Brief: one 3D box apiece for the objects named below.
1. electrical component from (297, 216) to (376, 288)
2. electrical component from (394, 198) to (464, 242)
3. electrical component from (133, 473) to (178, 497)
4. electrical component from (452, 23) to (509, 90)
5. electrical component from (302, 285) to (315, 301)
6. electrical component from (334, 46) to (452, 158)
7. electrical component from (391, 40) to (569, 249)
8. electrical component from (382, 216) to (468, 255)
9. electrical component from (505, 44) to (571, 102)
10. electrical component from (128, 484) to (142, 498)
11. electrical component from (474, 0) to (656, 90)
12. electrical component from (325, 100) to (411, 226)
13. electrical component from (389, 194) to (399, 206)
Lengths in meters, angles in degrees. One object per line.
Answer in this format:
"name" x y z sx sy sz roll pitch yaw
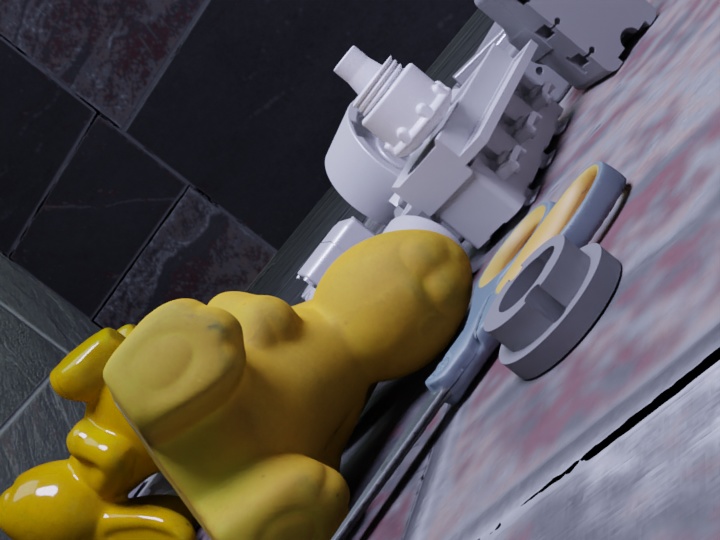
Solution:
"electrical component" 0.000 0.000 0.755 0.061 0.062 0.096 -52 6 -4
"electrical component" 0.049 -0.041 0.706 0.076 0.047 0.065 -48 7 29
"electrical component" -0.166 0.199 0.891 0.099 0.048 0.100 -52 6 -2
"electrical component" 0.116 -0.154 0.798 0.096 0.061 0.061 -51 6 10
"electrical component" -0.005 0.004 0.850 0.079 0.044 0.077 -52 6 0
"electrical component" 0.015 -0.095 0.581 0.048 0.062 0.048 -50 6 8
"electrical component" 0.073 -0.071 0.621 0.078 0.063 0.121 -47 8 41
"electrical component" 0.004 0.028 0.611 0.073 0.052 0.138 -55 7 -29
"electrical component" 0.139 -0.159 0.720 0.083 0.047 0.076 -53 7 -11
"electrical component" -0.218 0.188 0.854 0.089 0.050 0.056 -54 6 -18
"electrical component" 0.120 -0.157 0.645 0.050 0.089 0.056 -53 6 -10
"electrical component" 0.024 -0.079 0.850 0.060 0.108 0.108 -55 3 35
"electrical component" 0.063 -0.068 0.773 0.081 0.043 0.043 -51 6 3
